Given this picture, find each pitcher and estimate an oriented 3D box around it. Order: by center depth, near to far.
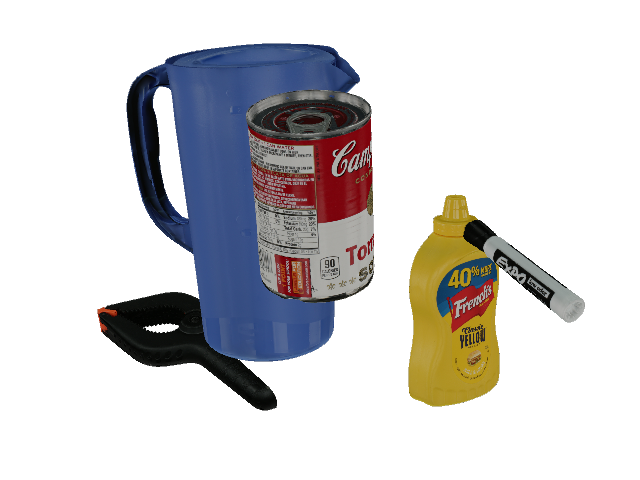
[{"bbox_3d":[-0.058,-0.033,0.850,0.144,0.243,0.149,-12,20,-29],"label":"pitcher"}]

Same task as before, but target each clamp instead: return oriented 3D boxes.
[{"bbox_3d":[-0.116,0.095,1.024,0.210,0.036,0.164,2,36,6],"label":"clamp"}]

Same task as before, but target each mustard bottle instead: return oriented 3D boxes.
[{"bbox_3d":[0.126,0.052,0.995,0.096,0.192,0.058,-12,17,-34],"label":"mustard bottle"}]

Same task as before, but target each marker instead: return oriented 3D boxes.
[{"bbox_3d":[0.141,0.018,0.758,0.020,0.020,0.121,0,29,-33],"label":"marker"}]

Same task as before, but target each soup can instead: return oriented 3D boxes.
[{"bbox_3d":[-0.004,-0.025,0.595,0.068,0.102,0.068,-2,27,1],"label":"soup can"}]
